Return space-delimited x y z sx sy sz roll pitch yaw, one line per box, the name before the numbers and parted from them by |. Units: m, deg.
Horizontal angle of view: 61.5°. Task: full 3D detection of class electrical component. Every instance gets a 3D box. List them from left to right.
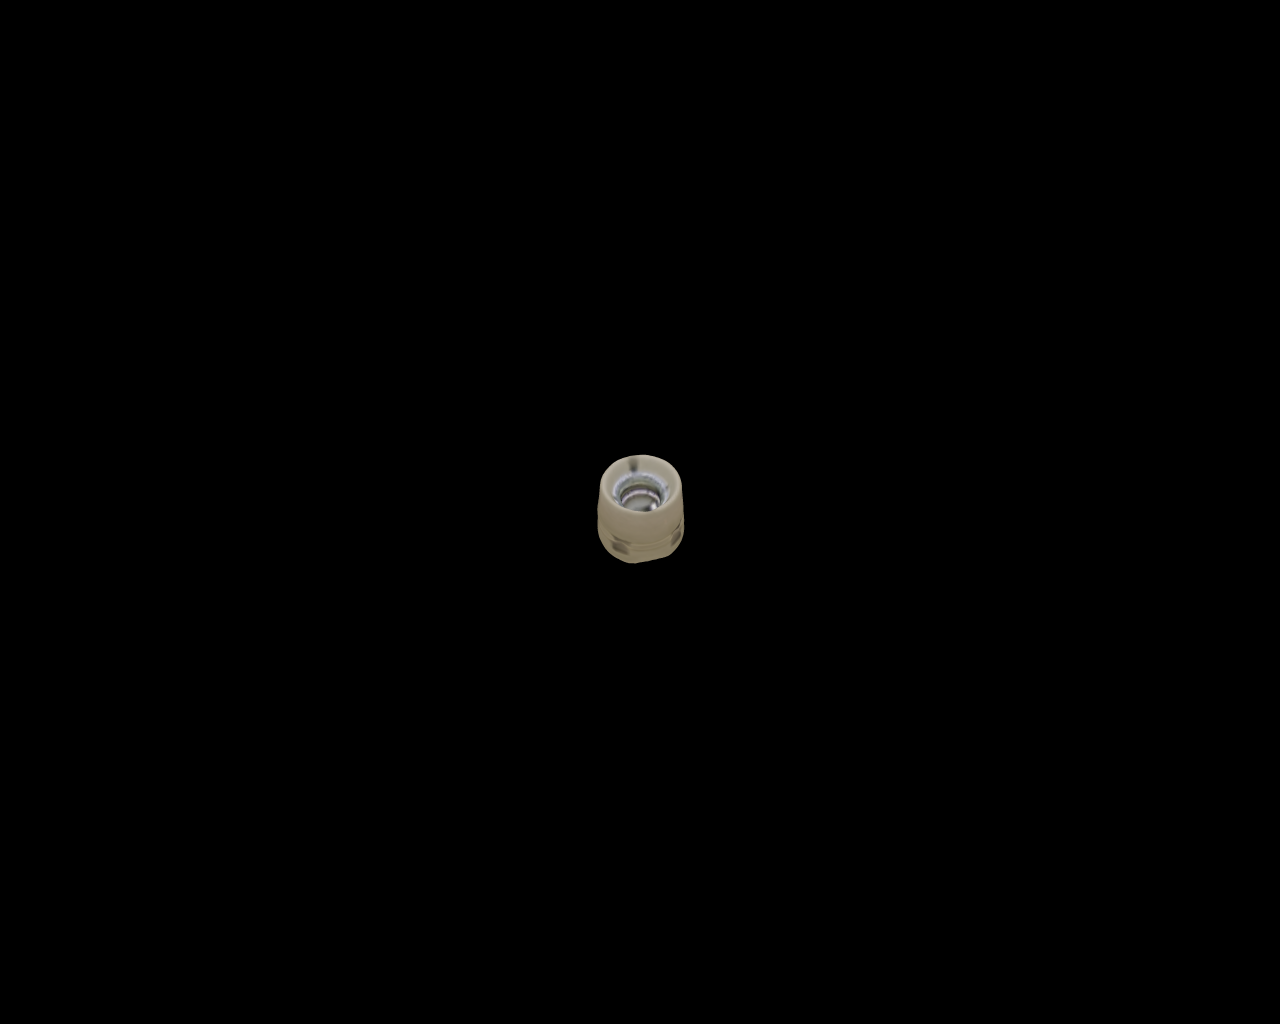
electrical component | 0.001 -0.003 0.650 0.055 0.055 0.047 0 -39 0
